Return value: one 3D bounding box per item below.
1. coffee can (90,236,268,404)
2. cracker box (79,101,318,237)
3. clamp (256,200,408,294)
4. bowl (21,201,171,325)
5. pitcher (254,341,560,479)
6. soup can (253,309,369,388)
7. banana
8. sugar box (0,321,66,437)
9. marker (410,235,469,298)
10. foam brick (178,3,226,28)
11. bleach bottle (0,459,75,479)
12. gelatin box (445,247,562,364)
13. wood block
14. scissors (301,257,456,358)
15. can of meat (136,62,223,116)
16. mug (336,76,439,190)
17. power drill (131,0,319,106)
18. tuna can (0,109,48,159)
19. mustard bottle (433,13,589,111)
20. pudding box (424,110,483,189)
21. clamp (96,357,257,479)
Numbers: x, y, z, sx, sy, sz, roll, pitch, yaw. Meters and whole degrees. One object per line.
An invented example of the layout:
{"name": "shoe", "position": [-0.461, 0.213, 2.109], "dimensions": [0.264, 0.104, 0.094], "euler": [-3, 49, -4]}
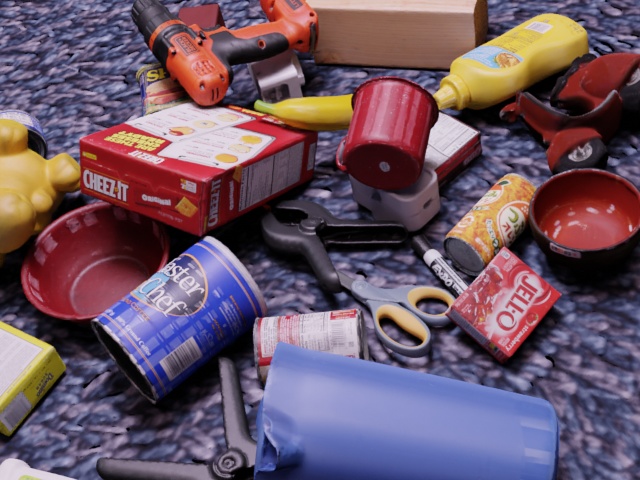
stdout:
{"name": "coffee can", "position": [-0.137, 0.077, 1.043], "dimensions": [0.140, 0.103, 0.103], "euler": [-38, 52, -20]}
{"name": "cracker box", "position": [-0.127, -0.085, 1.150], "dimensions": [0.164, 0.072, 0.213], "euler": [19, 28, 26]}
{"name": "clamp", "position": [-0.007, 0.001, 1.115], "dimensions": [0.172, 0.039, 0.120], "euler": [14, 34, 32]}
{"name": "bowl", "position": [-0.231, 0.035, 1.133], "dimensions": [0.162, 0.055, 0.162], "euler": [-6, 48, 7]}
{"name": "pitcher", "position": [0.069, 0.165, 0.896], "dimensions": [0.243, 0.145, 0.149], "euler": [9, 54, 4]}
{"name": "soup can", "position": [-0.008, 0.103, 1.015], "dimensions": [0.102, 0.068, 0.068], "euler": [-6, 48, 6]}
{"name": "banana", "position": [0.023, -0.152, 1.200], "dimensions": [0.197, 0.037, 0.070], "euler": [-11, 45, -41]}
{"name": "sugar box", "position": [-0.356, 0.124, 1.091], "dimensions": [0.176, 0.048, 0.093], "euler": [19, 56, 31]}
{"name": "marker", "position": [0.128, 0.035, 1.077], "dimensions": [0.020, 0.020, 0.121], "euler": [-28, 49, -13]}
{"name": "foam brick", "position": [-0.146, -0.252, 1.351], "dimensions": [0.053, 0.078, 0.051], "euler": [-5, 50, 8]}
{"name": "bleach bottle", "position": [-0.171, 0.261, 0.918], "dimensions": [0.251, 0.068, 0.102], "euler": [7, 51, 15]}
{"name": "gelatin box", "position": [0.176, 0.061, 1.019], "dimensions": [0.073, 0.030, 0.089], "euler": [42, 66, 9]}
{"name": "wood block", "position": [0.096, -0.273, 1.307], "dimensions": [0.206, 0.091, 0.090], "euler": [6, 50, 17]}
{"name": "scissors", "position": [0.062, 0.047, 1.085], "dimensions": [0.096, 0.016, 0.202], "euler": [-25, 43, -17]}
{"name": "can of meat", "position": [-0.169, -0.175, 1.303], "dimensions": [0.102, 0.057, 0.084], "euler": [-14, 51, 1]}
{"name": "mug", "position": [0.061, -0.102, 1.093], "dimensions": [0.117, 0.093, 0.081], "euler": [-18, 45, 40]}
{"name": "power drill", "position": [-0.110, -0.249, 1.263], "dimensions": [0.187, 0.057, 0.184], "euler": [-26, 59, -21]}
{"name": "tuna can", "position": [-0.369, -0.112, 1.272], "dimensions": [0.086, 0.086, 0.034], "euler": [-23, 51, -8]}
{"name": "mustard bottle", "position": [0.208, -0.197, 1.222], "dimensions": [0.191, 0.058, 0.096], "euler": [-29, 34, -20]}
{"name": "pudding box", "position": [0.111, -0.107, 1.193], "dimensions": [0.090, 0.039, 0.114], "euler": [-39, 54, -22]}
{"name": "clamp", "position": [-0.077, 0.201, 0.965], "dimensions": [0.210, 0.036, 0.164], "euler": [27, 59, 28]}
